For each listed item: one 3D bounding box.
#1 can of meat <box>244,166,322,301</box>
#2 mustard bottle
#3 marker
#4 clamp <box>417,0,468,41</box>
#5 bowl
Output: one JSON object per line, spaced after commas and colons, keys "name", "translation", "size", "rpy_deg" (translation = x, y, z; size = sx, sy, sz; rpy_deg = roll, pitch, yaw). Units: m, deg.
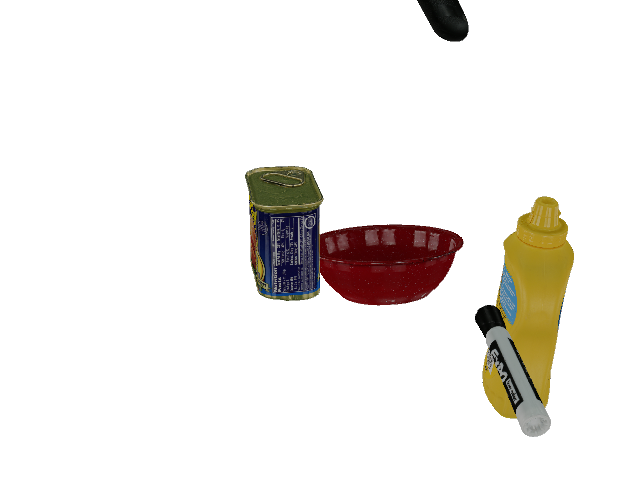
{"name": "can of meat", "translation": [-0.031, -0.007, 0.886], "size": [0.057, 0.084, 0.102], "rpy_deg": [-4, 22, -7]}
{"name": "mustard bottle", "translation": [0.178, 0.051, 0.910], "size": [0.058, 0.192, 0.096], "rpy_deg": [4, 29, 2]}
{"name": "marker", "translation": [0.126, 0.082, 0.711], "size": [0.020, 0.020, 0.121], "rpy_deg": [0, 33, -9]}
{"name": "clamp", "translation": [0.045, -0.240, 0.729], "size": [0.209, 0.164, 0.036], "rpy_deg": [25, -23, -14]}
{"name": "bowl", "translation": [0.066, 0.027, 1.087], "size": [0.162, 0.055, 0.162], "rpy_deg": [-3, 13, 1]}
